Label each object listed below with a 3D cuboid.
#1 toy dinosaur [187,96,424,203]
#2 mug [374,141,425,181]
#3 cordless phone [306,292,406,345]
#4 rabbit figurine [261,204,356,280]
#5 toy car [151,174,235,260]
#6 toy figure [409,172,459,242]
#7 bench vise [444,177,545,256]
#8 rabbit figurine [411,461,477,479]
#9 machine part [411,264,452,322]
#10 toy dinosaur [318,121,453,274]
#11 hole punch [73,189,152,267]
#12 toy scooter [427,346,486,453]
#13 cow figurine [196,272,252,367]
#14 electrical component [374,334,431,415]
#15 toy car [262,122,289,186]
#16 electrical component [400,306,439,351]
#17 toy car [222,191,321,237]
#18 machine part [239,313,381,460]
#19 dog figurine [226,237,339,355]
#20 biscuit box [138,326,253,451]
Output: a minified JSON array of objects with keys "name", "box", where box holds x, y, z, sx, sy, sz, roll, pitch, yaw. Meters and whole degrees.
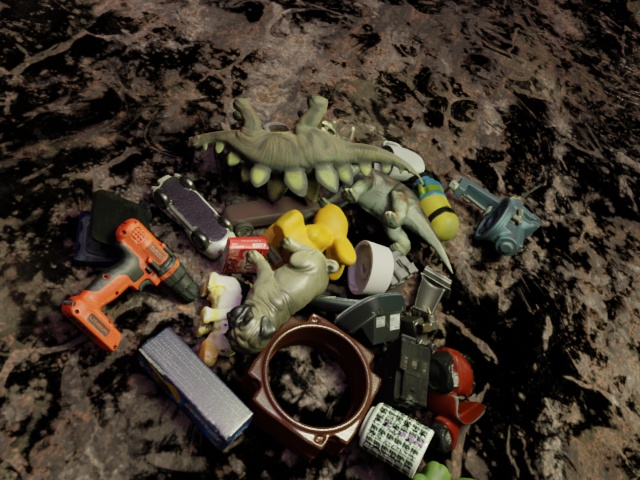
[{"name":"toy dinosaur","box":[-0.032,-0.174,1.062,0.472,0.105,0.198,0,83,2]},{"name":"mug","box":[0.191,-0.187,1.288,0.107,0.080,0.110,8,48,-30]},{"name":"cordless phone","box":[0.052,0.127,1.002,0.184,0.088,0.146,9,2,32]},{"name":"rabbit figurine","box":[-0.002,-0.003,1.023,0.162,0.122,0.173,45,50,6]},{"name":"toy car","box":[-0.243,-0.049,1.032,0.073,0.056,0.202,-37,74,-29]},{"name":"toy figure","box":[0.255,-0.077,1.221,0.082,0.089,0.180,0,59,-15]},{"name":"bench vise","box":[0.405,-0.075,1.260,0.240,0.129,0.224,36,52,-2]},{"name":"rabbit figurine","box":[0.176,0.396,0.802,0.159,0.170,0.121,-9,60,-27]},{"name":"machine part","box":[0.227,0.113,1.109,0.084,0.039,0.139,37,50,0]},{"name":"toy dinosaur","box":[0.140,-0.091,1.177,0.405,0.131,0.192,37,52,-1]},{"name":"hole punch","box":[-0.367,-0.011,0.949,0.115,0.092,0.142,25,42,-40]},{"name":"toy scooter","box":[0.245,0.276,0.955,0.135,0.075,0.183,-1,92,-37]},{"name":"cow figurine","box":[-0.161,0.141,0.923,0.098,0.068,0.167,13,53,-21]},{"name":"electrical component","box":[0.141,0.237,0.938,0.058,0.115,0.134,21,51,-11]},{"name":"toy car","box":[-0.095,-0.200,1.166,0.109,0.103,0.162,-4,60,-24]},{"name":"electrical component","box":[0.184,0.168,1.020,0.045,0.102,0.078,-18,90,-28]},{"name":"toy car","box":[-0.098,-0.055,1.092,0.202,0.053,0.089,-10,50,-23]},{"name":"machine part","box":[-0.014,0.238,0.896,0.201,0.087,0.201,34,52,6]},{"name":"dog figurine","box":[-0.057,0.101,0.876,0.121,0.172,0.191,59,19,-31]},{"name":"biscuit box","box":[-0.197,0.233,0.845,0.203,0.059,0.063,43,52,12]}]
